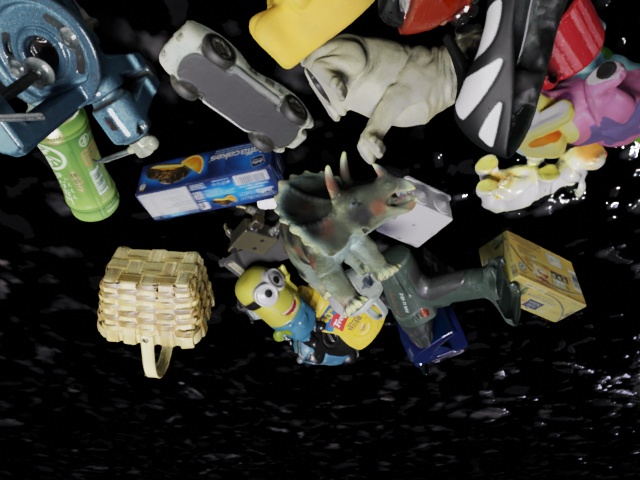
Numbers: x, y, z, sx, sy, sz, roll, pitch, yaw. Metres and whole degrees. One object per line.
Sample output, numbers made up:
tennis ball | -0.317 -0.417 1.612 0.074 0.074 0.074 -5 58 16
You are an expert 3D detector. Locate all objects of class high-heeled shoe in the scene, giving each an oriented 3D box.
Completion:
high-heeled shoe | 0.200 -0.188 0.458 0.086 0.145 0.248 -9 157 -39

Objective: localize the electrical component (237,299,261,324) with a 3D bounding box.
electrical component | -0.091 0.116 1.017 0.119 0.048 0.074 -14 141 17

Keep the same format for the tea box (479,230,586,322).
tea box | 0.357 0.063 0.907 0.169 0.098 0.068 22 136 -23

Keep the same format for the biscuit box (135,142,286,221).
biscuit box | -0.151 -0.084 0.751 0.203 0.063 0.059 -10 140 12

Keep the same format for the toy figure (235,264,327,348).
toy figure | -0.069 0.117 0.916 0.089 0.082 0.180 -22 128 27

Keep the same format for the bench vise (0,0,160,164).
bench vise | -0.263 -0.149 0.543 0.129 0.241 0.223 -8 125 16

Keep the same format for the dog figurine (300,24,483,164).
dog figurine | 0.093 -0.199 0.599 0.190 0.121 0.172 -39 104 0

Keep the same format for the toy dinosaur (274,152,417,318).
toy dinosaur | 0.001 -0.005 0.767 0.192 0.131 0.405 55 165 -6

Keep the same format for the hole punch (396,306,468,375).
hole punch | 0.205 0.167 1.020 0.116 0.142 0.092 -26 139 9

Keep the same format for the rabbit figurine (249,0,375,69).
rabbit figurine | -0.026 -0.267 0.478 0.162 0.122 0.173 -25 116 40

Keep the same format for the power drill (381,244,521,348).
power drill | 0.206 0.095 0.856 0.207 0.086 0.231 -4 132 39

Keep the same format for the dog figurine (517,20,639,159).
dog figurine | 0.343 -0.141 0.641 0.219 0.108 0.191 25 135 -31

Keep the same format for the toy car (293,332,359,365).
toy car | 0.002 0.198 1.092 0.161 0.109 0.103 15 164 -36

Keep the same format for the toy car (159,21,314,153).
toy car | -0.094 -0.174 0.642 0.073 0.056 0.201 -36 131 29

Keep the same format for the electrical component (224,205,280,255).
electrical component | -0.109 -0.015 0.853 0.078 0.045 0.102 11 142 -28

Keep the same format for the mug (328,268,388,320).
mug | 0.072 0.094 0.921 0.109 0.081 0.107 49 159 3

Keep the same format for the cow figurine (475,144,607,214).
cow figurine | 0.305 -0.081 0.745 0.167 0.068 0.098 -12 146 20

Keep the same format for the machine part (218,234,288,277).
machine part | -0.102 0.033 0.922 0.139 0.039 0.084 -25 127 31

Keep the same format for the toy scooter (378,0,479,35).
toy scooter | 0.136 -0.273 0.500 0.135 0.075 0.183 5 138 -10

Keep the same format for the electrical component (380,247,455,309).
electrical component | 0.171 0.083 0.966 0.114 0.058 0.134 32 131 -32
